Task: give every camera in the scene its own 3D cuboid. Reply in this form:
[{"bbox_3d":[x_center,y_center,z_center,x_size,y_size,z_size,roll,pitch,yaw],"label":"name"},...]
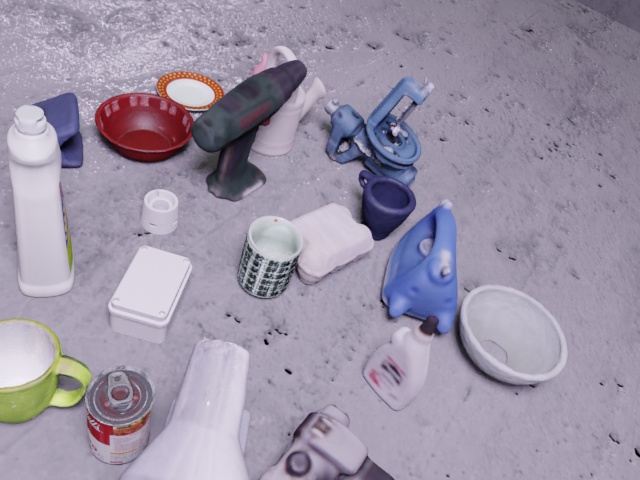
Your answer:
[{"bbox_3d":[0.017,0.270,0.631,0.136,0.101,0.143,35,46,14],"label":"camera"}]

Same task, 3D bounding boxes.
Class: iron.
[{"bbox_3d":[0.180,0.014,0.910,0.118,0.141,0.258,18,44,-3],"label":"iron"}]

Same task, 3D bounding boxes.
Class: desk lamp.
[{"bbox_3d":[-0.120,0.207,0.558,0.118,0.213,0.203,13,45,-8],"label":"desk lamp"}]

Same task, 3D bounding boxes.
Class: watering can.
[{"bbox_3d":[-0.072,-0.260,1.040,0.100,0.194,0.173,38,46,17],"label":"watering can"}]

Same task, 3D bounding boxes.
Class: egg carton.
[{"bbox_3d":[0.008,0.003,0.906,0.151,0.069,0.107,-27,61,-38],"label":"egg carton"}]

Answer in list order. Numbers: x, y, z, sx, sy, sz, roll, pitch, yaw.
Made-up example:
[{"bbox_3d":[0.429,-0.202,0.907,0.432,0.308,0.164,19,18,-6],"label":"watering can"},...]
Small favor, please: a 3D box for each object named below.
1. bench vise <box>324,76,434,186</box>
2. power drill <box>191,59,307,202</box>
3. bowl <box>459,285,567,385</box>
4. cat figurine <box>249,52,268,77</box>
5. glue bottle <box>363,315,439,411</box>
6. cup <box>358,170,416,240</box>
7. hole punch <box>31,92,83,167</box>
[{"bbox_3d":[0.106,-0.212,1.042,0.207,0.219,0.121,18,44,-3],"label":"bench vise"},{"bbox_3d":[-0.117,-0.174,0.930,0.075,0.208,0.230,35,46,14],"label":"power drill"},{"bbox_3d":[0.277,0.153,0.860,0.167,0.075,0.167,11,45,-11],"label":"bowl"},{"bbox_3d":[-0.107,-0.324,1.143,0.067,0.118,0.128,15,44,-7],"label":"cat figurine"},{"bbox_3d":[0.112,0.148,0.732,0.078,0.173,0.037,43,48,21],"label":"glue bottle"},{"bbox_3d":[0.097,-0.055,0.978,0.092,0.095,0.117,-25,60,-37],"label":"cup"},{"bbox_3d":[-0.426,-0.173,0.897,0.101,0.091,0.108,-4,49,-24],"label":"hole punch"}]
